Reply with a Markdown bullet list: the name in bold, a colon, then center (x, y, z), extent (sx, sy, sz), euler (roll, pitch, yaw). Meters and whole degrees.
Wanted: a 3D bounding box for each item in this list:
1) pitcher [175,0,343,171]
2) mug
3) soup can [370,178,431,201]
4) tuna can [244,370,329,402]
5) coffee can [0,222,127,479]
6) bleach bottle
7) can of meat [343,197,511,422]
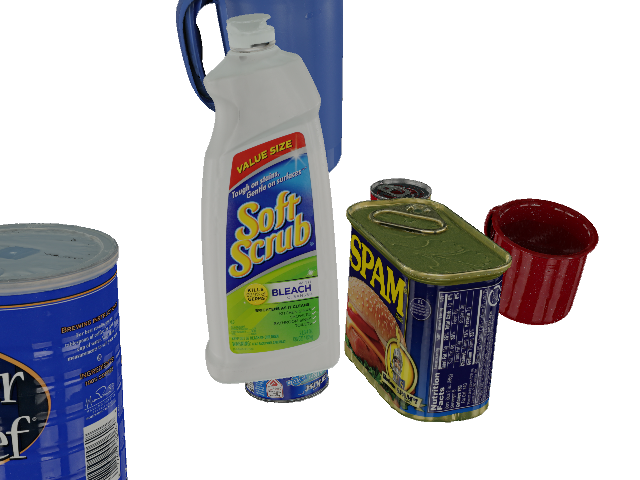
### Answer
- **pitcher**: center (-0.047, -0.179, 1.102), extent (0.149, 0.243, 0.144), euler (11, 41, 18)
- **mug**: center (0.185, 0.015, 0.960), extent (0.093, 0.081, 0.117), euler (-16, 40, -29)
- **soup can**: center (0.087, -0.011, 1.192), extent (0.068, 0.102, 0.068), euler (1, 24, -1)
- **tuna can**: center (-0.035, 0.129, 1.073), extent (0.086, 0.034, 0.086), euler (-4, 19, 1)
- **coffee can**: center (-0.152, 0.071, 0.546), extent (0.103, 0.140, 0.103), euler (0, 16, 0)
- **bleach bottle**: center (-0.044, -0.028, 0.739), extent (0.102, 0.251, 0.068), euler (-7, 22, -3)
- **can of meat**: center (0.051, 0.034, 0.550), extent (0.057, 0.084, 0.102), euler (-6, 24, -20)
